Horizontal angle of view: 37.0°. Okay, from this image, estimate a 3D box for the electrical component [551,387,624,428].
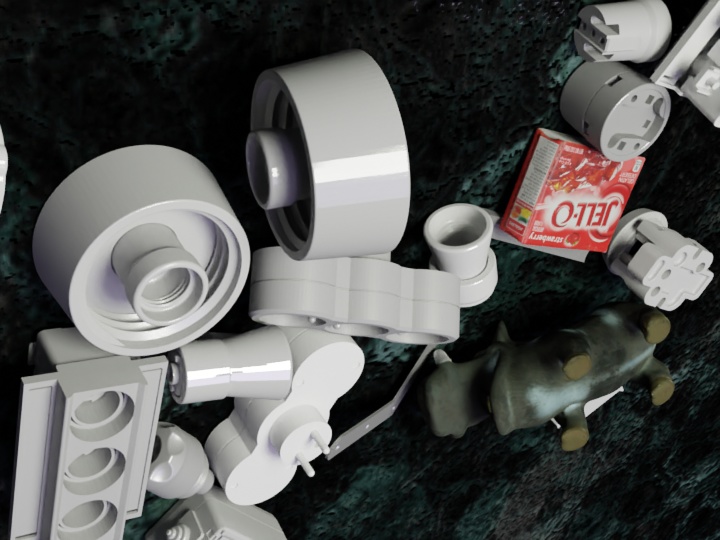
[{"bbox_3d":[0.174,0.081,0.860,0.081,0.042,0.063,-37,137,-5],"label":"electrical component"}]

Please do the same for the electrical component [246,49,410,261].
[{"bbox_3d":[-0.024,-0.056,0.553,0.060,0.108,0.108,-12,131,-20],"label":"electrical component"}]

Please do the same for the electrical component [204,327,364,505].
[{"bbox_3d":[-0.043,0.100,0.693,0.052,0.073,0.138,15,115,-43],"label":"electrical component"}]

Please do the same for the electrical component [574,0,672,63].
[{"bbox_3d":[0.160,-0.146,0.659,0.046,0.040,0.040,-10,130,-22],"label":"electrical component"}]

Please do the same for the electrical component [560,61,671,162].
[{"bbox_3d":[0.162,-0.105,0.688,0.055,0.047,0.055,-20,134,-22],"label":"electrical component"}]

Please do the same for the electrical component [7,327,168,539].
[{"bbox_3d":[-0.160,0.095,0.611,0.079,0.063,0.121,-7,128,-32],"label":"electrical component"}]

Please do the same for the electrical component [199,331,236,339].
[{"bbox_3d":[-0.075,0.057,0.659,0.046,0.040,0.040,9,119,-34],"label":"electrical component"}]

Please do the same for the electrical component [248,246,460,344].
[{"bbox_3d":[0.000,0.000,0.652,0.138,0.052,0.073,10,75,-29],"label":"electrical component"}]

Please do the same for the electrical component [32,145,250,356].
[{"bbox_3d":[-0.110,-0.004,0.565,0.108,0.060,0.108,-20,134,-22],"label":"electrical component"}]

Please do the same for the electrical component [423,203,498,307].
[{"bbox_3d":[0.066,-0.009,0.702,0.045,0.045,0.055,-28,137,-14],"label":"electrical component"}]

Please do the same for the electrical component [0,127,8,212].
[{"bbox_3d":[-0.194,-0.045,0.473,0.059,0.053,0.095,-2,126,-35],"label":"electrical component"}]

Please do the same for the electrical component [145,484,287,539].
[{"bbox_3d":[-0.101,0.189,0.741,0.061,0.061,0.096,-46,130,6],"label":"electrical component"}]

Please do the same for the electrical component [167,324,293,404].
[{"bbox_3d":[-0.076,0.055,0.610,0.065,0.044,0.044,-4,127,-28],"label":"electrical component"}]

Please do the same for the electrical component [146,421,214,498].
[{"bbox_3d":[-0.117,0.124,0.683,0.043,0.043,0.062,-42,139,2],"label":"electrical component"}]

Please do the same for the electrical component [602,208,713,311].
[{"bbox_3d":[0.219,-0.010,0.804,0.078,0.057,0.058,14,116,-42],"label":"electrical component"}]

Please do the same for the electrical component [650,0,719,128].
[{"bbox_3d":[0.243,-0.145,0.637,0.079,0.063,0.121,7,130,-38],"label":"electrical component"}]
